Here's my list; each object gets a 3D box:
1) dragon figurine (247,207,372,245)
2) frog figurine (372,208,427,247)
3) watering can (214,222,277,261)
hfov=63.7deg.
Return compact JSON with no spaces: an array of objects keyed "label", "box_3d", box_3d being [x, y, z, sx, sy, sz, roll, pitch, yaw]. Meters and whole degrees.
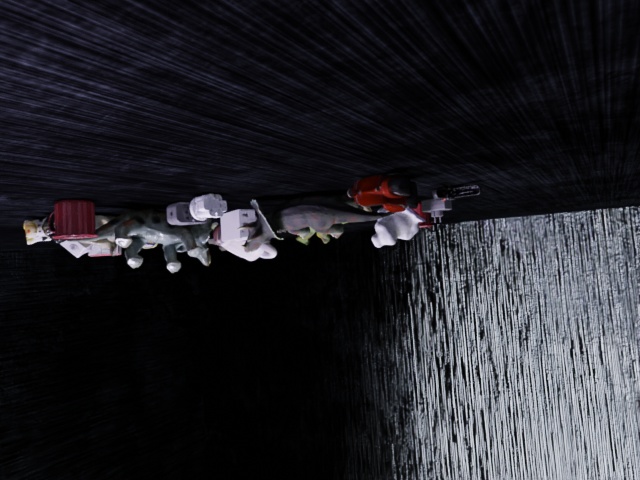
[{"label":"dragon figurine","box_3d":[0.005,-0.078,1.547,0.239,0.123,0.411,-29,163,39]},{"label":"frog figurine","box_3d":[0.229,-0.041,1.595,0.136,0.158,0.125,35,-169,-26]},{"label":"watering can","box_3d":[-0.282,0.009,1.844,0.223,0.105,0.346,30,166,-21]}]
